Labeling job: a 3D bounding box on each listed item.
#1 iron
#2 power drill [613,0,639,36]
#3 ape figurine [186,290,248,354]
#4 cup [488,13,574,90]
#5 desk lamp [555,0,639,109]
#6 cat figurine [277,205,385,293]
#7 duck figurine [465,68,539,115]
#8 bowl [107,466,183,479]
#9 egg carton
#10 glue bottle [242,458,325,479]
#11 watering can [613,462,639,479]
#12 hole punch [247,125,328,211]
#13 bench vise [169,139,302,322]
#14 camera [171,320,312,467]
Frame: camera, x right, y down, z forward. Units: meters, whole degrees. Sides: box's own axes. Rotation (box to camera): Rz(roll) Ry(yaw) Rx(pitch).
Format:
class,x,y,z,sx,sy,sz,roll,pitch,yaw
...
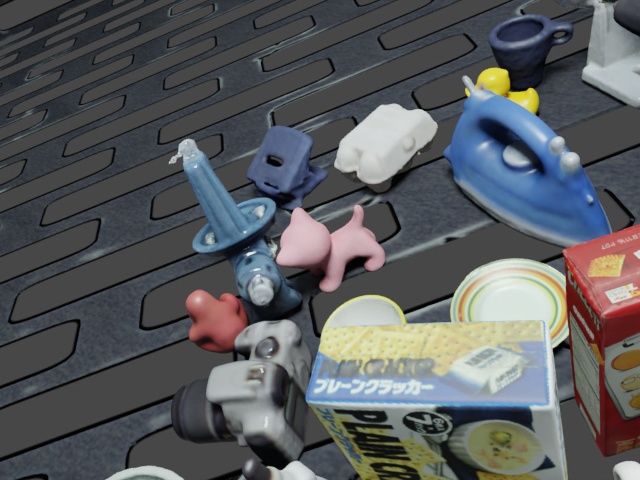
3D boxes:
class,x,y,z,sx,sy,sz,roll,pitch,yaw
iron,0.249,-0.098,0.680,0.118,0.142,0.257,-31,41,-6
power drill,0.421,-0.154,0.599,0.228,0.209,0.076,26,63,42
ape figurine,-0.134,0.095,0.713,0.078,0.092,0.076,-36,42,-11
cup,0.321,-0.280,0.865,0.117,0.095,0.092,-2,47,25
desk lamp,0.407,-0.322,0.774,0.118,0.214,0.202,-28,41,-1
cat figurine,0.007,0.003,0.717,0.128,0.118,0.067,-29,41,-3
duck figurine,0.260,-0.209,0.830,0.104,0.086,0.077,-7,45,21
bowl,-0.169,0.304,0.530,0.167,0.075,0.167,-14,43,14
egg carton,0.099,-0.140,0.853,0.150,0.070,0.107,-45,44,-20
glue bottle,-0.022,0.219,0.468,0.037,0.174,0.078,20,59,40
watering can,0.228,0.211,0.334,0.101,0.195,0.172,-36,42,-10
hole punch,-0.057,-0.113,0.888,0.108,0.091,0.101,24,61,41
bench vise,-0.096,-0.017,0.711,0.121,0.220,0.206,-40,43,-15
camera,-0.088,0.160,0.617,0.136,0.101,0.143,-11,44,17
